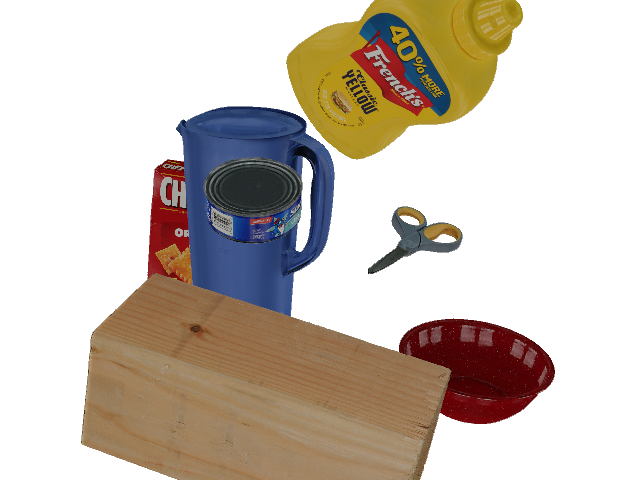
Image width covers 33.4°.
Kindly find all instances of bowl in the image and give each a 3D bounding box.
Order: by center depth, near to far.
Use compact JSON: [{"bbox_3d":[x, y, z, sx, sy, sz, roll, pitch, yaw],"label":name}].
[{"bbox_3d":[0.159,0.143,1.114,0.162,0.055,0.162,5,25,-2],"label":"bowl"}]

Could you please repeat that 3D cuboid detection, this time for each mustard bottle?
[{"bbox_3d":[0.061,-0.121,0.717,0.058,0.096,0.192,-41,14,-35],"label":"mustard bottle"}]

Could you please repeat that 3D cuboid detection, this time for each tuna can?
[{"bbox_3d":[-0.059,-0.035,0.932,0.086,0.034,0.086,1,39,-1],"label":"tuna can"}]

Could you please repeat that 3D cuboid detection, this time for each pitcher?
[{"bbox_3d":[-0.074,-0.016,1.154,0.144,0.243,0.149,-5,22,-17],"label":"pitcher"}]

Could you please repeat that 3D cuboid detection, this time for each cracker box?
[{"bbox_3d":[-0.172,-0.002,1.613,0.164,0.214,0.072,9,18,8],"label":"cracker box"}]

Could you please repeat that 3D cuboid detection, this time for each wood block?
[{"bbox_3d":[-0.034,0.105,0.670,0.206,0.090,0.090,18,28,12],"label":"wood block"}]

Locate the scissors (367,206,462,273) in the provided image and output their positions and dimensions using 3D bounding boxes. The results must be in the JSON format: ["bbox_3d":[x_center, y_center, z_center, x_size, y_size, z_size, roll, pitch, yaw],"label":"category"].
[{"bbox_3d":[0.089,-0.003,1.235,0.096,0.016,0.201,38,31,32],"label":"scissors"}]
